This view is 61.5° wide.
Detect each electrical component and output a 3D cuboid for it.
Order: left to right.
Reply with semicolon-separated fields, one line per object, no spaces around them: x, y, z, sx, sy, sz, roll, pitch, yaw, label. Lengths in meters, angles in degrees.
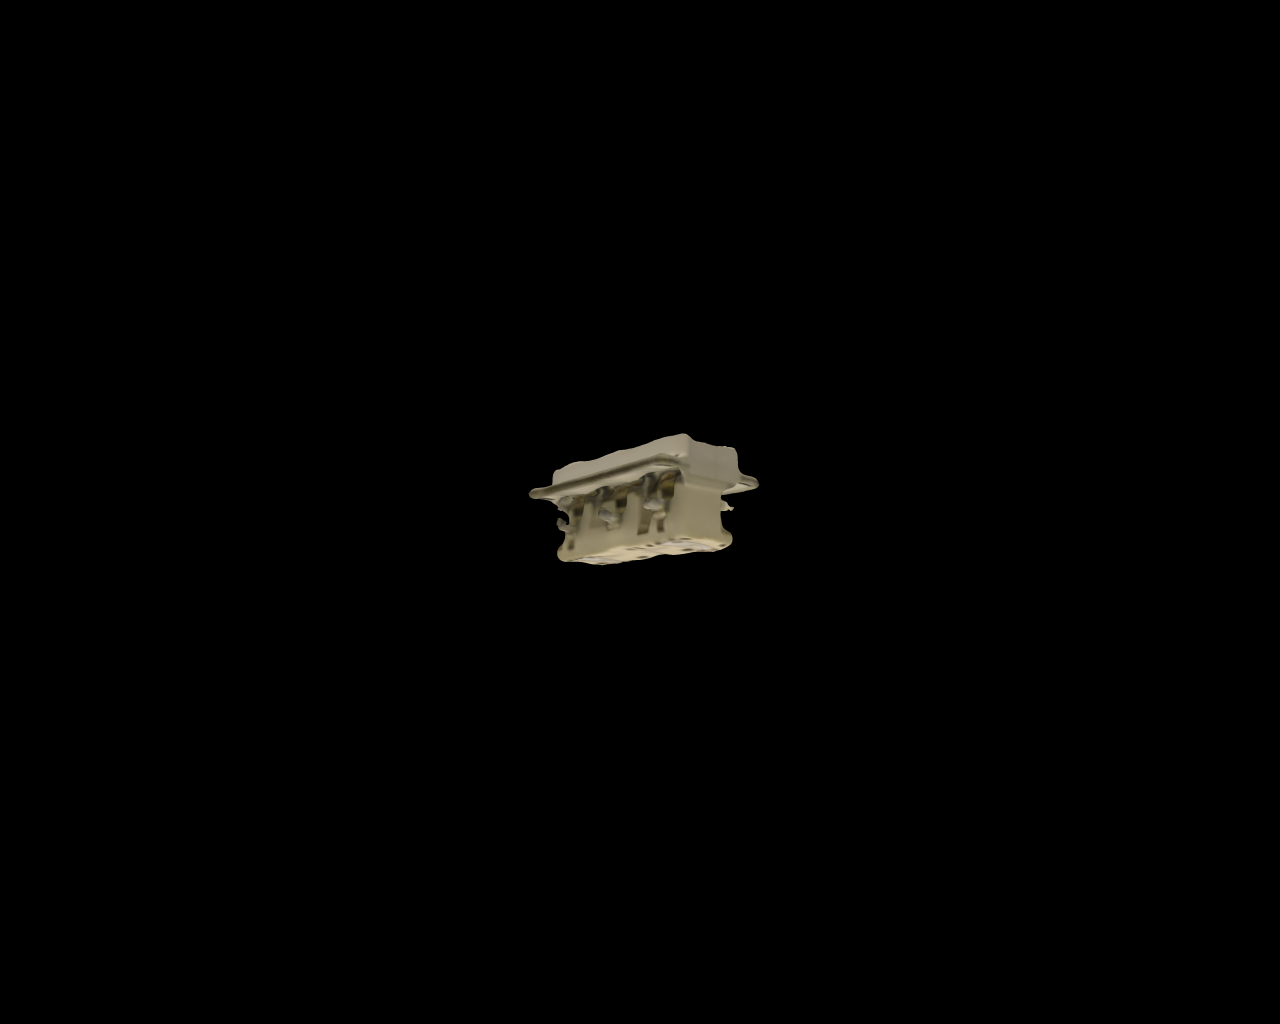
0.001;-0.003;0.650;0.079;0.063;0.121;10;-14;-42;electrical component
